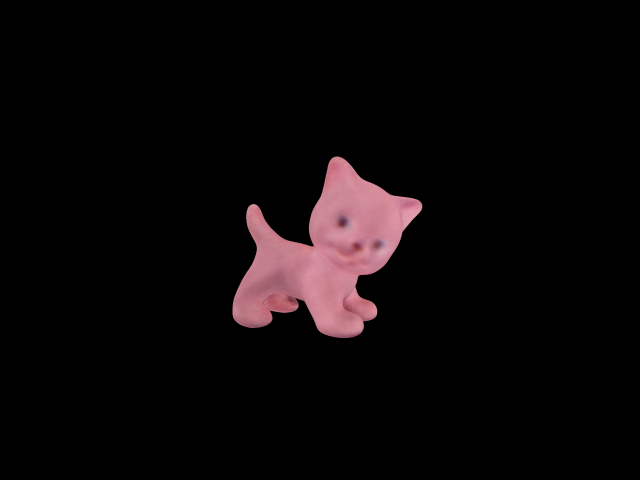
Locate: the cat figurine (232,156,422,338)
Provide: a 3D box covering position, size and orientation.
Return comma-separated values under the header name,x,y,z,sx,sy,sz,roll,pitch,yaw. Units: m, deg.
name,x,y,z,sx,sy,sz,roll,pitch,yaw
cat figurine,0.004,0.001,0.400,0.127,0.118,0.067,2,7,20
